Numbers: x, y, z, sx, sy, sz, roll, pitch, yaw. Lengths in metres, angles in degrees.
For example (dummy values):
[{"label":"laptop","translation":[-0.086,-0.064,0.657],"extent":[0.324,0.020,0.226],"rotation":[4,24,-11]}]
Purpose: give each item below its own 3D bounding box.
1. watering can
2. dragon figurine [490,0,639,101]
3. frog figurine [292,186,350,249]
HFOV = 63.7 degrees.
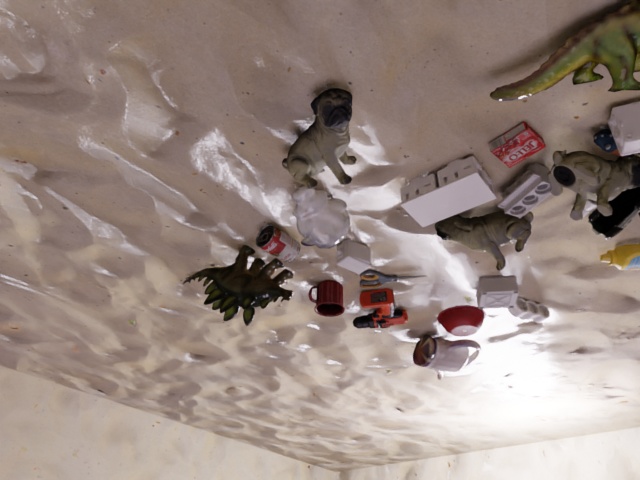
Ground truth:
[{"label":"watering can","translation":[0.441,0.440,1.890],"extent":[0.224,0.106,0.340],"rotation":[12,142,-13]},{"label":"dragon figurine","translation":[0.483,-0.362,0.831],"extent":[0.409,0.125,0.237],"rotation":[-9,125,10]},{"label":"frog figurine","translation":[0.004,-0.061,1.221],"extent":[0.138,0.125,0.155],"rotation":[-27,136,-16]}]
